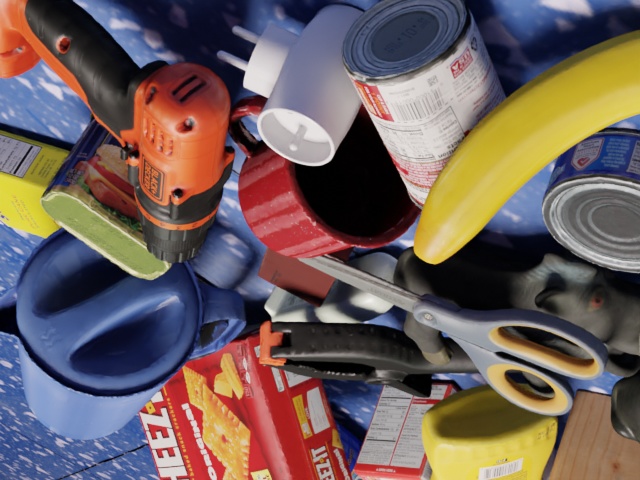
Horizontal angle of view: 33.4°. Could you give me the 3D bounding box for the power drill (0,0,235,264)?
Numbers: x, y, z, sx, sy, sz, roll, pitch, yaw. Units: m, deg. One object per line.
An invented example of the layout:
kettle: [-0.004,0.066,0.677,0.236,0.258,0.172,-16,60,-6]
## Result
power drill: [-0.131,-0.081,0.637,0.188,0.057,0.185,40,151,10]

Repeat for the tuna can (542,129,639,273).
tuna can: [0.166,-0.020,0.582,0.086,0.033,0.086,19,150,11]

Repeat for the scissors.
scissors: [0.078,0.059,0.663,0.202,0.016,0.096,13,139,26]

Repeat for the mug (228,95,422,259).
mug: [-0.006,-0.041,0.626,0.117,0.093,0.082,36,155,-18]

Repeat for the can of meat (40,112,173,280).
can of meat: [-0.131,-0.034,0.738,0.102,0.084,0.058,37,149,-19]

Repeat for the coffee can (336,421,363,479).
coffee can: [0.014,0.242,1.055,0.103,0.102,0.140,-11,135,47]

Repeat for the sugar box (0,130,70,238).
sugar box: [-0.233,-0.042,0.844,0.176,0.048,0.093,14,152,16]

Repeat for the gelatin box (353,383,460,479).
gelatin box: [0.076,0.162,0.892,0.073,0.089,0.030,-6,141,44]

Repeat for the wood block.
wood block: [0.206,0.226,0.773,0.090,0.206,0.090,9,147,27]

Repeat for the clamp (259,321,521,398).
clamp: [0.046,0.089,0.784,0.209,0.036,0.165,8,160,-23]

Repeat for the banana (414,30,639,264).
banana: [0.124,-0.052,0.497,0.198,0.069,0.037,-21,171,20]

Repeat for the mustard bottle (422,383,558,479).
mustard bottle: [0.129,0.194,0.827,0.096,0.058,0.191,-13,132,-8]

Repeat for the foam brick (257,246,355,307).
foam brick: [-0.005,0.001,0.731,0.053,0.051,0.078,27,151,0]

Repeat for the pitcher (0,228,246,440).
pitcher: [-0.167,0.085,0.851,0.149,0.144,0.243,38,154,0]

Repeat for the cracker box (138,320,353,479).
cracker box: [-0.079,0.164,0.950,0.214,0.071,0.164,-15,93,49]

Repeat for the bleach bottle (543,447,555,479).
bleach bottle: [0.167,0.219,0.943,0.103,0.068,0.250,7,144,28]

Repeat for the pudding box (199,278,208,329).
pudding box: [-0.149,0.049,0.936,0.090,0.039,0.114,37,147,-19]

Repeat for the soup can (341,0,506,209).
soup can: [0.060,-0.070,0.548,0.069,0.068,0.102,4,144,33]
